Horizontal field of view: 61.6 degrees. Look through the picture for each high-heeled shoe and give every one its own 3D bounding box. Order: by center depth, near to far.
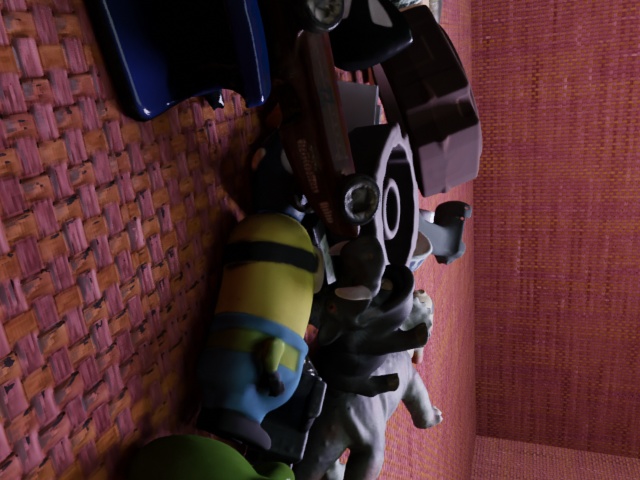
[{"bbox_3d":[0.033,-0.255,0.520,0.086,0.145,0.249,64,35,-52],"label":"high-heeled shoe"}]

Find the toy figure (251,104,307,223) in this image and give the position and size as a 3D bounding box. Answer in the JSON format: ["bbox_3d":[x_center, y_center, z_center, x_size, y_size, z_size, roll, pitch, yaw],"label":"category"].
[{"bbox_3d":[-0.023,-0.089,0.499,0.064,0.058,0.154,38,56,-52],"label":"toy figure"}]

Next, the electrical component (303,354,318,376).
[{"bbox_3d":[-0.025,0.106,0.508,0.063,0.021,0.093,55,-8,33],"label":"electrical component"}]

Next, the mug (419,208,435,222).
[{"bbox_3d":[0.180,-0.002,0.989,0.081,0.110,0.107,7,97,-75],"label":"mug"}]

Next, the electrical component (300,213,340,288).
[{"bbox_3d":[-0.001,-0.002,0.569,0.134,0.058,0.114,-61,148,-52],"label":"electrical component"}]

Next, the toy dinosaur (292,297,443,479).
[{"bbox_3d":[0.043,0.179,0.629,0.405,0.131,0.192,-32,108,-60],"label":"toy dinosaur"}]

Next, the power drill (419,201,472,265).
[{"bbox_3d":[0.155,-0.044,0.860,0.207,0.086,0.232,9,89,-45],"label":"power drill"}]

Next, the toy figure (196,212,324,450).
[{"bbox_3d":[-0.047,0.063,0.421,0.089,0.082,0.180,62,37,-52],"label":"toy figure"}]

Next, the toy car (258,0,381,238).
[{"bbox_3d":[-0.009,-0.094,0.399,0.053,0.089,0.201,-23,113,-29],"label":"toy car"}]

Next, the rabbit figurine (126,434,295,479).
[{"bbox_3d":[-0.053,0.196,0.351,0.170,0.159,0.121,56,48,-33],"label":"rabbit figurine"}]

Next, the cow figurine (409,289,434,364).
[{"bbox_3d":[0.157,0.152,0.958,0.195,0.086,0.127,-47,141,-57],"label":"cow figurine"}]

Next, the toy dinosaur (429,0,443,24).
[{"bbox_3d":[0.167,-0.402,0.931,0.198,0.105,0.471,18,79,-72],"label":"toy dinosaur"}]

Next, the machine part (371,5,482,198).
[{"bbox_3d":[0.132,-0.174,0.685,0.201,0.087,0.201,60,10,-64],"label":"machine part"}]

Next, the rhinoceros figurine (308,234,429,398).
[{"bbox_3d":[0.038,0.074,0.502,0.073,0.112,0.190,-95,-170,-46],"label":"rhinoceros figurine"}]

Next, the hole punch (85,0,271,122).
[{"bbox_3d":[-0.071,-0.143,0.339,0.116,0.092,0.142,-64,145,-55],"label":"hole punch"}]

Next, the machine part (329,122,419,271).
[{"bbox_3d":[0.060,-0.033,0.571,0.179,0.056,0.179,1,90,-68],"label":"machine part"}]

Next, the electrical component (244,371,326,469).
[{"bbox_3d":[-0.030,0.148,0.453,0.119,0.048,0.075,106,0,-59],"label":"electrical component"}]
